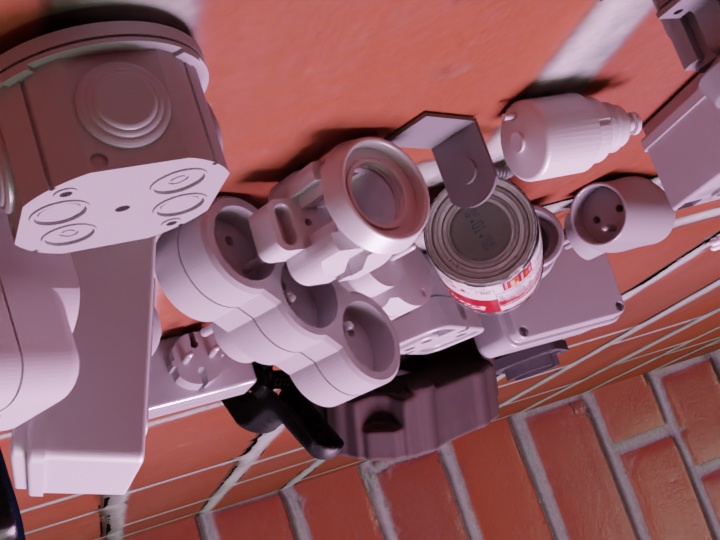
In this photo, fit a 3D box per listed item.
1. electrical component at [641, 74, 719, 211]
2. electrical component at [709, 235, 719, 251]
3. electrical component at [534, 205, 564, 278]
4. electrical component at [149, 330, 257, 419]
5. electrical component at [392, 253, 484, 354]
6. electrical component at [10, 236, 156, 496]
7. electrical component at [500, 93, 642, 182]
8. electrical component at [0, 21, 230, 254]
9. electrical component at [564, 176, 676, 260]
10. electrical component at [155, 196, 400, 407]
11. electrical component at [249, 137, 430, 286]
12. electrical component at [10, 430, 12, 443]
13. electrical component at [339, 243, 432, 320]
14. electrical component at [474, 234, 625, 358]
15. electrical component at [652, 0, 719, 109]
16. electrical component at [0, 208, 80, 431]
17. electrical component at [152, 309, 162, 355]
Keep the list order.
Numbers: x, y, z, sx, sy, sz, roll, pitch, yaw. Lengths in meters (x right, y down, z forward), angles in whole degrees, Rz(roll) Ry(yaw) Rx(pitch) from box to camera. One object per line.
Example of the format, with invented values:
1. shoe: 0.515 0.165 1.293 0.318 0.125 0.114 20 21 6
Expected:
1. electrical component: 0.233 -0.086 0.603 0.109 0.056 0.108 -15 166 -16
2. electrical component: 0.234 -0.028 0.607 0.076 0.047 0.083 -22 166 15
3. electrical component: 0.116 -0.017 0.745 0.045 0.045 0.055 -19 167 -1
4. electrical component: -0.117 0.066 0.753 0.083 0.047 0.075 -13 165 -24
5. electrical component: 0.045 0.025 0.782 0.054 0.059 0.095 -24 166 22
6. electrical component: -0.130 0.046 0.506 0.056 0.108 0.108 5 160 -15
7. electrical component: 0.107 -0.068 0.537 0.078 0.040 0.040 -12 165 -26
8. electrical component: -0.085 -0.043 0.355 0.080 0.051 0.080 -18 167 -4
9. electrical component: 0.173 -0.032 0.766 0.079 0.043 0.077 -29 163 37
10. electrical component: -0.051 0.025 0.555 0.074 0.052 0.138 -28 126 35
11. electrical component: -0.004 -0.028 0.512 0.078 0.058 0.057 -8 166 -40
12. electrical component: -0.172 0.071 0.665 0.061 0.061 0.096 -21 166 10
13. electrical component: 0.000 0.000 0.638 0.074 0.052 0.138 -29 163 36
14. electrical component: 0.143 0.018 0.851 0.113 0.078 0.057 -12 168 -27
15. electrical component: 0.158 -0.102 0.437 0.078 0.057 0.058 -10 164 -32
16. electrical component: -0.142 0.009 0.385 0.054 0.095 0.059 -30 163 29
17. electrical component: -0.138 0.037 0.620 0.048 0.048 0.062 -17 173 -9
